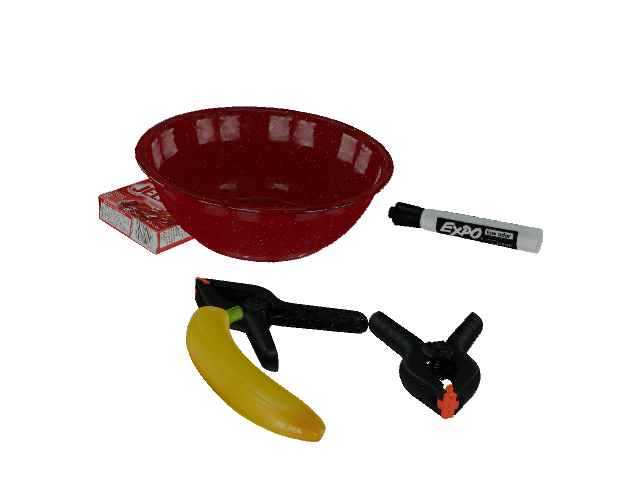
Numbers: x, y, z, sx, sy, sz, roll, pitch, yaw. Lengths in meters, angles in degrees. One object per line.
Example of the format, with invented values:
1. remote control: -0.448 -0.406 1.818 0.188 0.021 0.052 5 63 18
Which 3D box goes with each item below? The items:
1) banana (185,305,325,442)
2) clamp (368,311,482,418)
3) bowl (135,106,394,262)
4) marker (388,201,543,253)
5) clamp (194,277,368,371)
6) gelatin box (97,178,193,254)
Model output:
1. banana: -0.063 0.098 0.843 0.069 0.037 0.198 -8 29 -22
2. clamp: 0.125 0.117 1.072 0.120 0.039 0.171 -9 30 -9
3. bowl: -0.036 -0.031 0.677 0.162 0.055 0.162 4 27 -2
4. marker: 0.109 -0.011 0.817 0.121 0.020 0.020 12 5 24
5. clamp: -0.073 0.088 1.211 0.210 0.036 0.164 17 23 30
6. gelatin box: -0.162 -0.027 1.046 0.089 0.030 0.073 30 36 31
